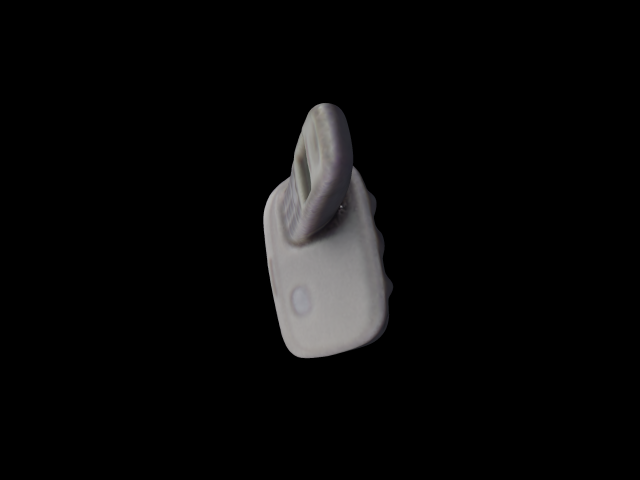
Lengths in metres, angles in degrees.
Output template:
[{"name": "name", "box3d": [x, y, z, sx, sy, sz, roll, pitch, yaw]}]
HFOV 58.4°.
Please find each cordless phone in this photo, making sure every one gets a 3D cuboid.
[{"name": "cordless phone", "box3d": [0.004, 0.001, 0.400, 0.094, 0.185, 0.147, -13, 74, -3]}]
